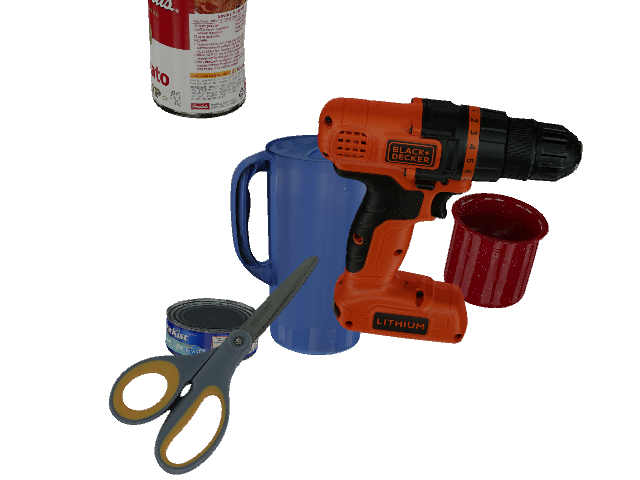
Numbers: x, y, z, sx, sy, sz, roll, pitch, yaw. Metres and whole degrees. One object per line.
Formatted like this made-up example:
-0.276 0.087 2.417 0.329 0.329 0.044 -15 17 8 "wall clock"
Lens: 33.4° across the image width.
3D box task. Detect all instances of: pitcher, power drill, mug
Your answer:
-0.011 0.004 1.232 0.149 0.243 0.144 11 19 23 "pitcher"
0.085 -0.014 0.784 0.184 0.188 0.057 8 33 3 "power drill"
0.161 0.005 1.043 0.093 0.081 0.117 -7 34 -23 "mug"

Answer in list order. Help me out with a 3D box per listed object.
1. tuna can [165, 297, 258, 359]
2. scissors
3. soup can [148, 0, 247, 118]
-0.098 0.082 0.973 0.086 0.034 0.086 5 15 -1 "tuna can"
-0.081 0.075 0.787 0.096 0.201 0.016 21 -30 7 "scissors"
-0.082 -0.143 0.721 0.068 0.102 0.068 3 34 -2 "soup can"
